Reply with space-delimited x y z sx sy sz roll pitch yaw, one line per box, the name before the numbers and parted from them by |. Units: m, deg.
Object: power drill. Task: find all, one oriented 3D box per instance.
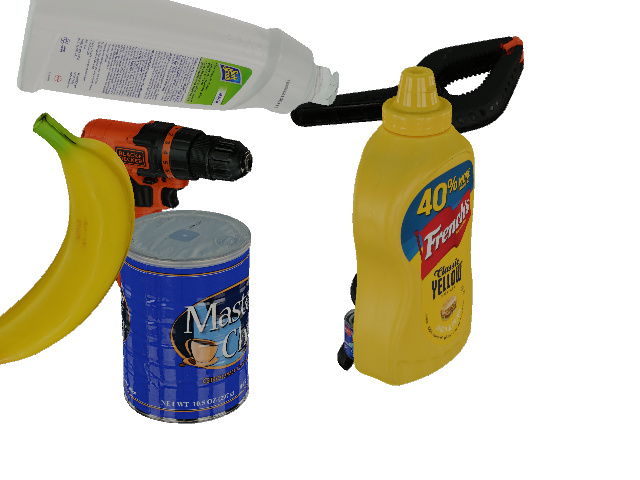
power drill | -0.150 -0.030 1.084 0.185 0.188 0.057 11 30 22

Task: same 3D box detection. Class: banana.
banana | -0.152 0.009 0.633 0.069 0.198 0.037 19 35 -9

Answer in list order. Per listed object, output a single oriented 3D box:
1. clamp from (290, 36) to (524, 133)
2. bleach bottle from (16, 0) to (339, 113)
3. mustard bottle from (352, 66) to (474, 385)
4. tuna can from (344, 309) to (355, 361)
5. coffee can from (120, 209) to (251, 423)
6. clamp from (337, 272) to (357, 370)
clamp | 0.098 -0.109 0.931 0.210 0.165 0.036 -27 -37 -8
bleach bottle | -0.110 -0.144 0.862 0.250 0.068 0.103 10 -31 -16
mustard bottle | 0.059 -0.013 0.656 0.058 0.192 0.096 20 34 37
tuna can | 0.064 0.086 0.959 0.086 0.034 0.086 1 14 0
coffee can | -0.107 0.059 0.849 0.103 0.140 0.103 2 23 -1
clamp | 0.085 0.078 1.193 0.120 0.171 0.039 7 -42 1
